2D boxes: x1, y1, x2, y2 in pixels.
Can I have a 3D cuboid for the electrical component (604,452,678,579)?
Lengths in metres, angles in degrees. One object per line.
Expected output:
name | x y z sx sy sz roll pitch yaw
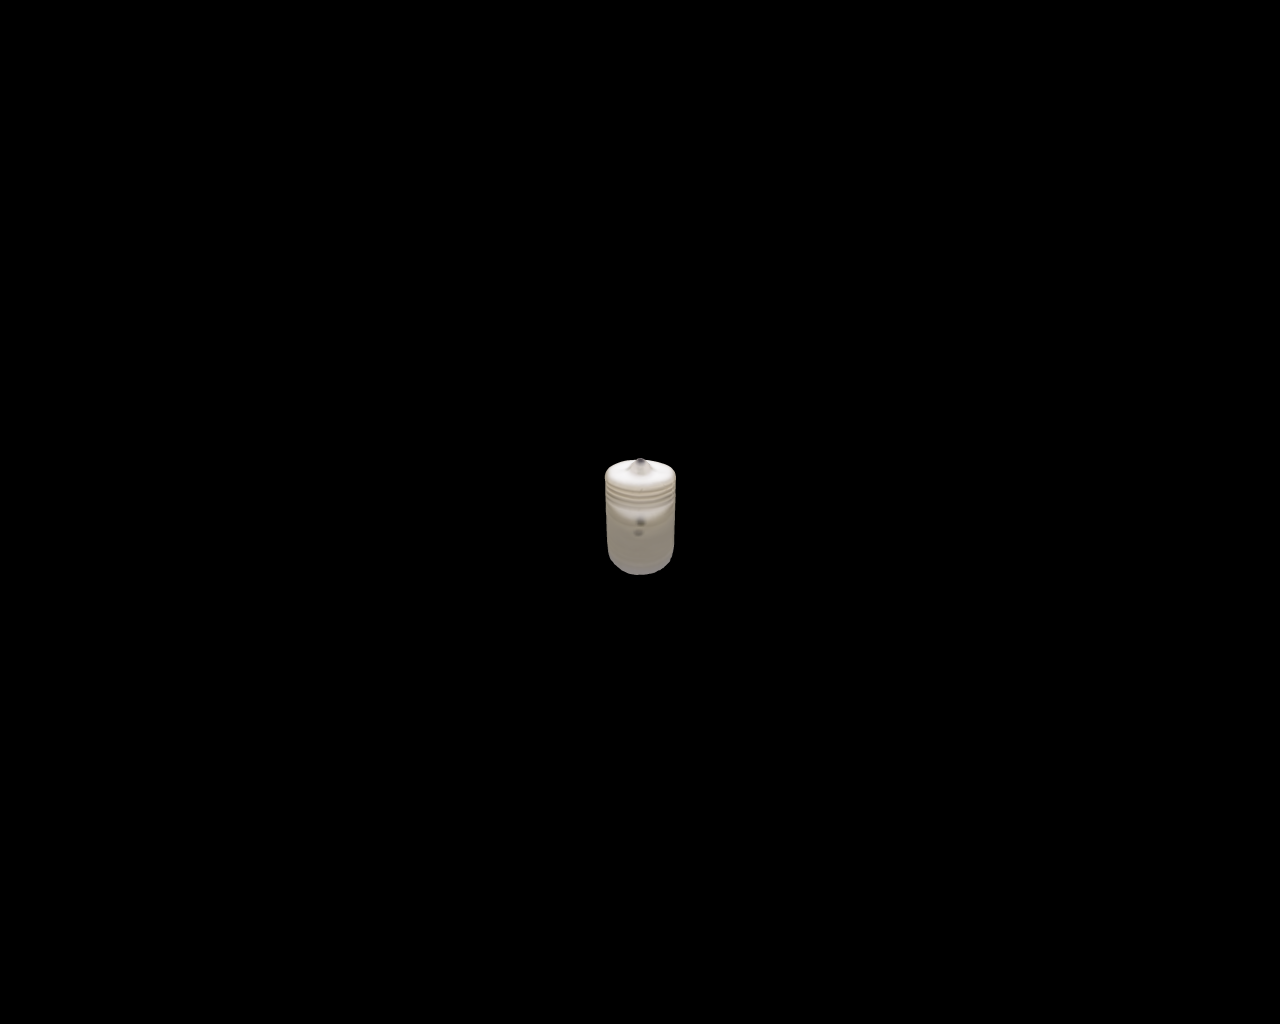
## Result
electrical component | 0.001 -0.003 0.650 0.043 0.080 0.043 0 44 0
